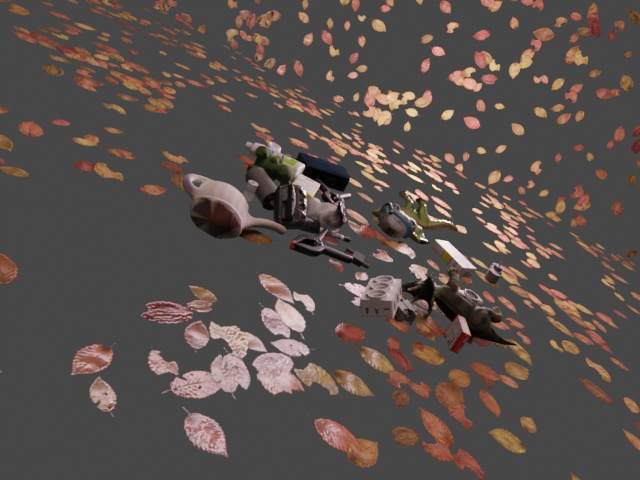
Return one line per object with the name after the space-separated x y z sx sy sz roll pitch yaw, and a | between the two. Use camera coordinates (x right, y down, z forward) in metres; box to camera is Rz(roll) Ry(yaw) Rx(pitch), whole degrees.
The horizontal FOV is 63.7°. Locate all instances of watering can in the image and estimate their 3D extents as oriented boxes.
-0.245 -0.076 1.479 0.346 0.102 0.229 31 22 -15 | watering can

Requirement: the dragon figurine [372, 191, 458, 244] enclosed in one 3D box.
0.410 -0.062 2.157 0.409 0.119 0.249 23 41 -7 | dragon figurine

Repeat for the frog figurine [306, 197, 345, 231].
0.005 -0.090 1.791 0.159 0.120 0.140 -6 31 11 | frog figurine
